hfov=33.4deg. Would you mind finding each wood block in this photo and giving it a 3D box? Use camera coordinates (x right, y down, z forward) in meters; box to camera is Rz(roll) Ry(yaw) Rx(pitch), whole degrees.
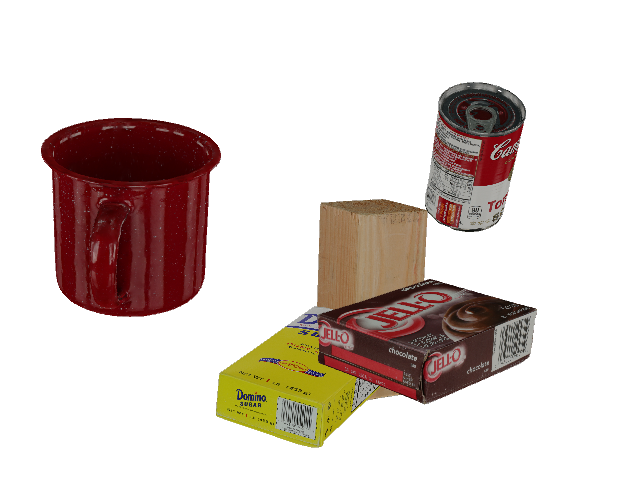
[{"bbox_3d":[0.055,0.063,1.191,0.090,0.206,0.091,-4,13,-30],"label":"wood block"}]

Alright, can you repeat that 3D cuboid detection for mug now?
[{"bbox_3d":[-0.102,-0.007,0.565,0.093,0.081,0.117,4,26,-2],"label":"mug"}]

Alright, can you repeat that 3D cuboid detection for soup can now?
[{"bbox_3d":[0.122,-0.065,0.855,0.068,0.102,0.068,2,42,-2],"label":"soup can"}]

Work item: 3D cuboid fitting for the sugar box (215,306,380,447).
[{"bbox_3d":[-0.003,0.108,0.890,0.093,0.048,0.176,14,23,21],"label":"sugar box"}]

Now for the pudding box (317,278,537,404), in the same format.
[{"bbox_3d":[0.067,0.060,0.674,0.113,0.039,0.090,-12,20,-43],"label":"pudding box"}]
